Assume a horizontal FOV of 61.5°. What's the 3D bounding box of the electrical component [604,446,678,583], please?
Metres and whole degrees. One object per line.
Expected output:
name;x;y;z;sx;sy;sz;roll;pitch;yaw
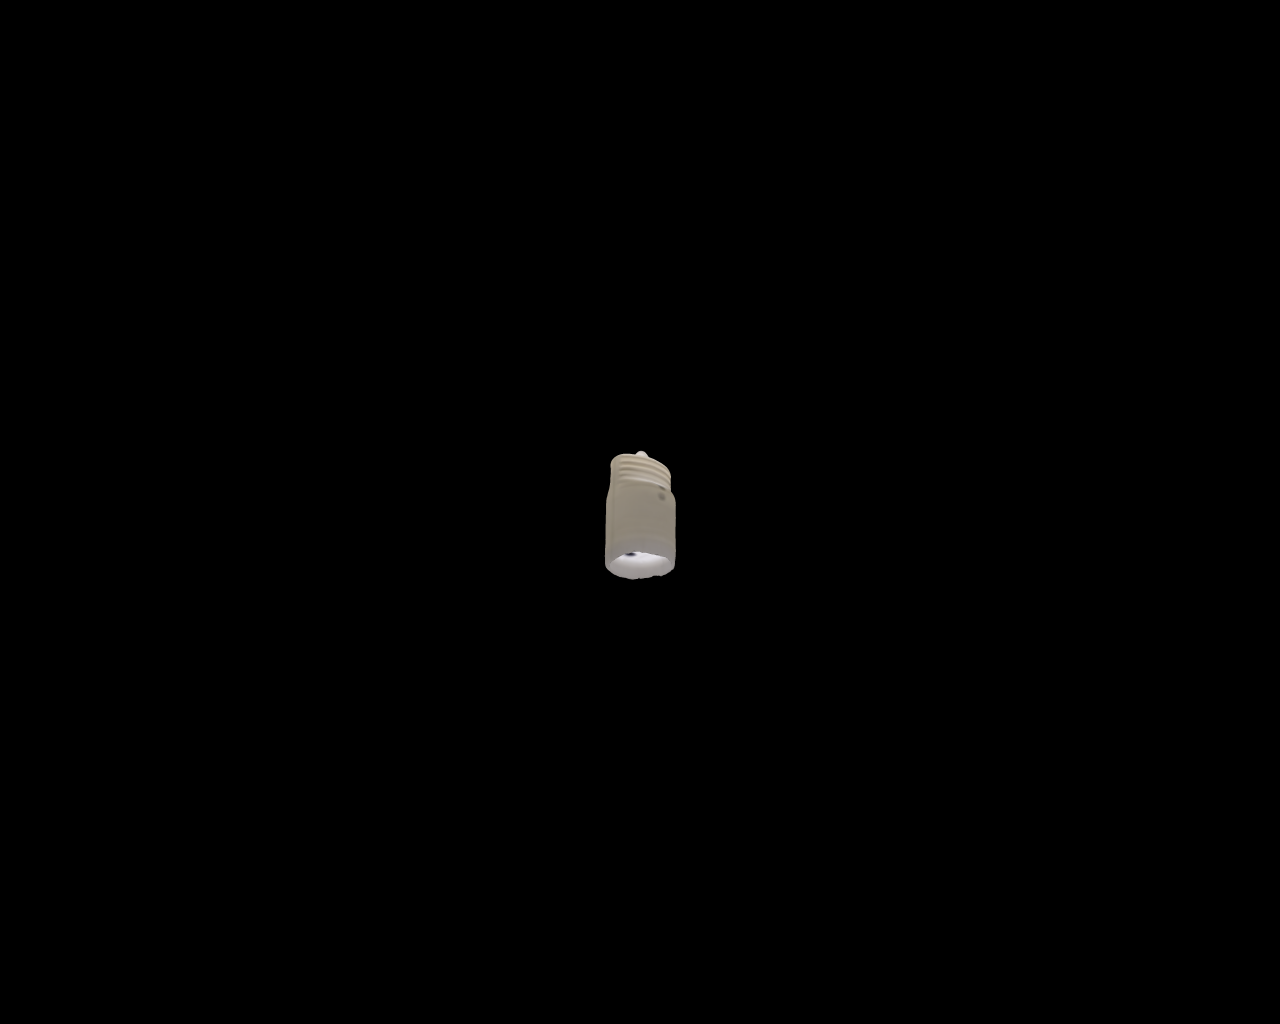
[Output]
electrical component;0.001;-0.003;0.650;0.043;0.081;0.043;0;-26;0
